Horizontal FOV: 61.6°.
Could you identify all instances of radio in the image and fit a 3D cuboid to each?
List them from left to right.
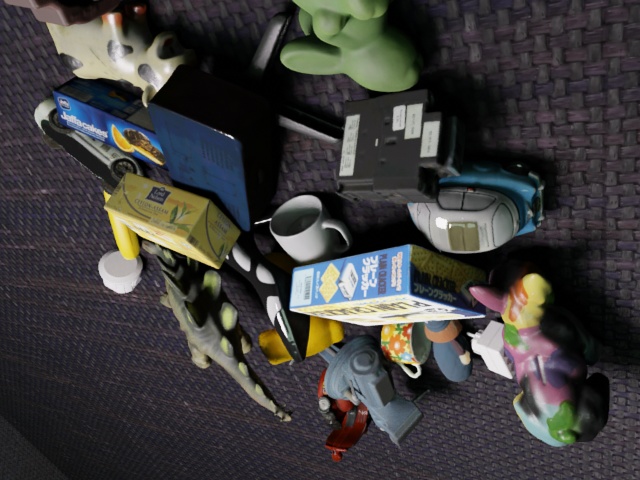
[{"bbox_3d":[-0.134,-0.111,0.701,0.131,0.073,0.229,26,154,9],"label":"radio"}]

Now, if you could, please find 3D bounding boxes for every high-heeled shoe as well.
[{"bbox_3d":[-0.104,0.069,0.802,0.145,0.086,0.248,-19,76,26],"label":"high-heeled shoe"}]

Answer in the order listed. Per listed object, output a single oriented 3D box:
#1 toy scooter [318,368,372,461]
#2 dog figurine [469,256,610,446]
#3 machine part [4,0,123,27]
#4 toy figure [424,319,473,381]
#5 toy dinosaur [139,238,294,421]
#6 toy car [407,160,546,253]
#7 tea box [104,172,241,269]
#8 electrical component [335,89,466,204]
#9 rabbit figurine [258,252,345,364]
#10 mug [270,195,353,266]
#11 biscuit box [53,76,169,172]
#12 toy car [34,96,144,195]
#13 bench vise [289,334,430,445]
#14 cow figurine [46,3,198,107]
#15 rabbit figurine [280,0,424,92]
[{"bbox_3d":[0.040,0.330,1.015,0.075,0.135,0.183,-3,127,35],"label":"toy scooter"},{"bbox_3d":[0.266,0.127,0.658,0.109,0.191,0.219,-17,132,35],"label":"dog figurine"},{"bbox_3d":[-0.277,-0.318,0.564,0.056,0.179,0.179,14,136,24],"label":"machine part"},{"bbox_3d":[0.187,0.145,0.809,0.064,0.058,0.154,-9,119,30],"label":"toy figure"},{"bbox_3d":[-0.184,0.131,0.887,0.472,0.105,0.198,43,155,27],"label":"toy dinosaur"},{"bbox_3d":[0.170,-0.031,0.618,0.162,0.103,0.109,8,134,27],"label":"toy car"},{"bbox_3d":[-0.211,-0.030,0.771,0.170,0.068,0.098,19,161,27],"label":"tea box"},{"bbox_3d":[0.088,-0.098,0.587,0.134,0.115,0.058,4,174,35],"label":"electrical component"},{"bbox_3d":[-0.040,0.098,0.863,0.162,0.122,0.173,-16,101,37],"label":"rabbit figurine"},{"bbox_3d":[-0.002,-0.002,0.771,0.110,0.081,0.107,-2,140,28],"label":"mug"},{"bbox_3d":[-0.286,-0.172,0.786,0.203,0.059,0.062,24,137,9],"label":"biscuit box"},{"bbox_3d":[-0.366,-0.143,0.865,0.201,0.056,0.073,41,144,-15],"label":"toy car"},{"bbox_3d":[0.063,0.229,0.918,0.241,0.129,0.223,32,167,41],"label":"bench vise"},{"bbox_3d":[-0.247,-0.233,0.688,0.195,0.085,0.127,12,129,18],"label":"cow figurine"},{"bbox_3d":[0.032,-0.208,0.525,0.159,0.121,0.170,0,144,34],"label":"rabbit figurine"}]
